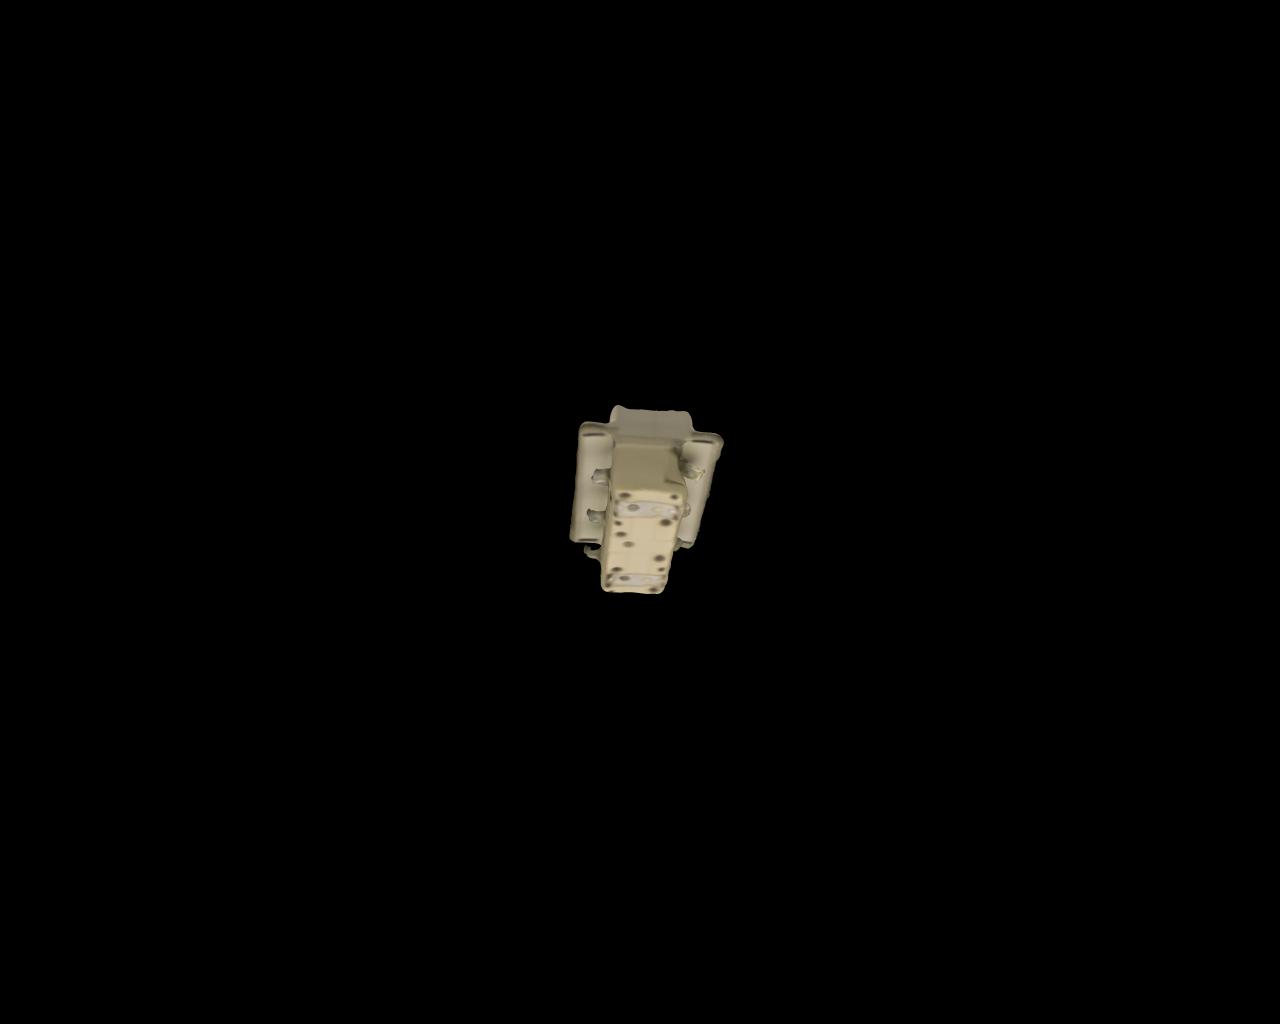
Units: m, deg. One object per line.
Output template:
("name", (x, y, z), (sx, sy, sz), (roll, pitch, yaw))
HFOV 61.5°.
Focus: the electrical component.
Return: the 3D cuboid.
("electrical component", (0.001, -0.003, 0.650), (0.079, 0.063, 0.121), (3, -33, -5))
